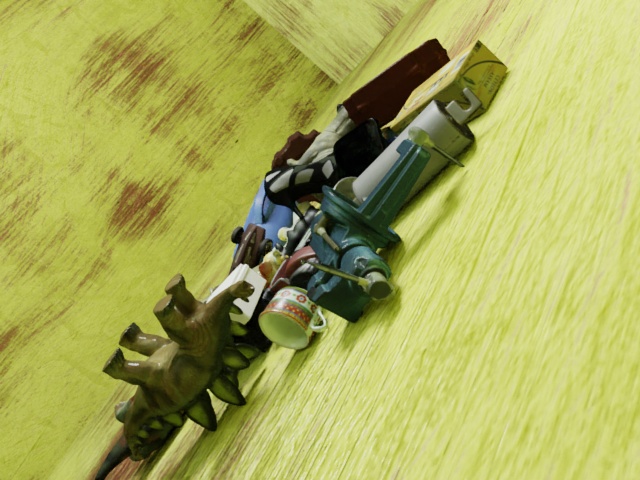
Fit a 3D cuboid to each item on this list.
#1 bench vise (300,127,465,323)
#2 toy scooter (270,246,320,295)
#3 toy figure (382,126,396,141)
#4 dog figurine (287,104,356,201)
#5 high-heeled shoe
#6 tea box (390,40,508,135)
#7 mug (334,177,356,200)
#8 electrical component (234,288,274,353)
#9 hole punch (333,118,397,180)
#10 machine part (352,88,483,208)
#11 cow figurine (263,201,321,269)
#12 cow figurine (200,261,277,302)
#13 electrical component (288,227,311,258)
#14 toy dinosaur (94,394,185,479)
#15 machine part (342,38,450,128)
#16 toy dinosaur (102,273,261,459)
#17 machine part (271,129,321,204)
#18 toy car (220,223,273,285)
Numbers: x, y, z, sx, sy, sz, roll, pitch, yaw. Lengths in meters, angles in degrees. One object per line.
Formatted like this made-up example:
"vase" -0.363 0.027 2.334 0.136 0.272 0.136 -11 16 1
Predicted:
"bench vise" 0.064 -0.029 0.655 0.240 0.129 0.224 -56 12 8
"toy scooter" -0.026 0.057 0.839 0.184 0.075 0.135 -48 12 38
"toy figure" 0.119 -0.181 1.040 0.154 0.058 0.064 -30 59 56
"dog figurine" 0.046 -0.179 1.128 0.190 0.172 0.121 -46 -29 18
"high-heeled shoe" -0.003 -0.148 1.052 0.249 0.086 0.145 -42 57 13
"tea box" 0.194 -0.216 0.830 0.098 0.068 0.169 -56 12 -23
"mug" 0.038 -0.032 0.870 0.109 0.081 0.107 -67 7 -28
"electrical component" -0.112 0.144 0.933 0.134 0.058 0.115 -32 21 55
"hole punch" 0.095 -0.128 0.914 0.142 0.092 0.116 -25 67 41
"machine part" 0.127 -0.107 0.746 0.243 0.079 0.079 -44 14 28
"cow figurine" -0.045 0.004 1.081 0.167 0.068 0.098 -53 19 -2
"cow figurine" -0.166 0.110 1.061 0.195 0.085 0.127 -28 -4 1
"electrical component" -0.002 -0.003 0.975 0.119 0.047 0.075 -56 13 -23
"toy dinosaur" -0.302 0.301 1.054 0.192 0.131 0.405 -42 22 40
"machine part" 0.157 -0.294 1.038 0.201 0.087 0.201 -29 10 27
"toy dinosaur" -0.217 0.202 0.807 0.471 0.198 0.105 -44 15 32
"machine part" -0.024 -0.167 1.254 0.179 0.179 0.056 -49 16 10
"toy car" -0.165 0.064 1.137 0.053 0.089 0.202 -13 -56 -64
